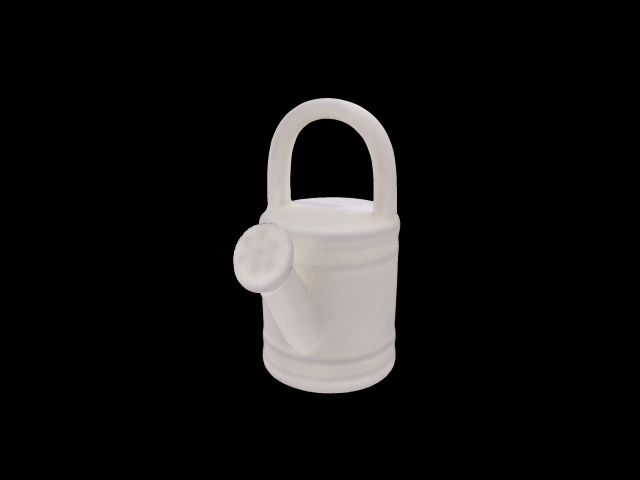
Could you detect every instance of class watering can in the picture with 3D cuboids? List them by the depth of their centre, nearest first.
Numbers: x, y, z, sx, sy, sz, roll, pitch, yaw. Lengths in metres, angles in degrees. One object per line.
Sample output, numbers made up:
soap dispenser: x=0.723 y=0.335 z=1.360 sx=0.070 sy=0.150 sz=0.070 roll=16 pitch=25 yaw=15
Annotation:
watering can: x=0.006 y=0.002 z=0.399 sx=0.101 sy=0.194 sz=0.173 roll=1 pitch=18 yaw=5
